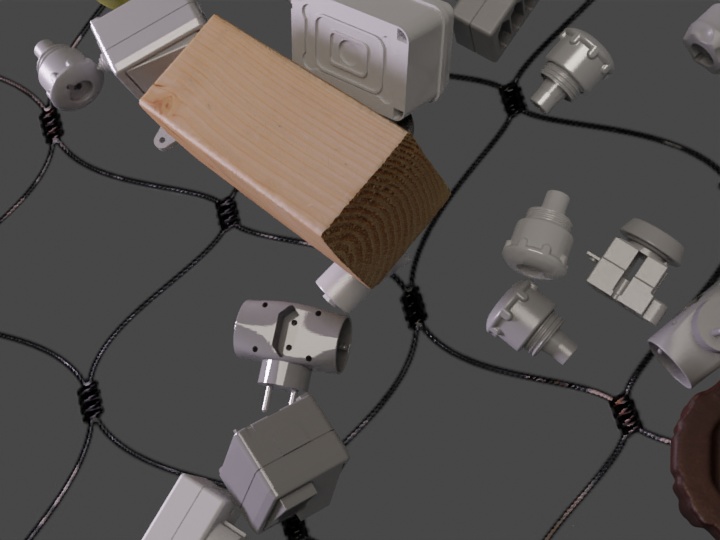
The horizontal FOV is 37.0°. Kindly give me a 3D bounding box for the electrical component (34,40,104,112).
[{"bbox_3d":[-0.242,-0.163,0.876,0.048,0.048,0.062,-43,65,-2],"label":"electrical component"}]

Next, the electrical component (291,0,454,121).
[{"bbox_3d":[0.009,-0.169,0.793,0.113,0.078,0.057,29,47,29],"label":"electrical component"}]

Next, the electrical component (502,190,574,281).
[{"bbox_3d":[0.131,-0.026,0.764,0.048,0.048,0.062,18,73,15],"label":"electrical component"}]

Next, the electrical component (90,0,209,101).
[{"bbox_3d":[-0.163,-0.176,0.853,0.096,0.061,0.061,-29,72,2],"label":"electrical component"}]

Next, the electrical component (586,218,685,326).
[{"bbox_3d":[0.192,-0.002,0.745,0.066,0.048,0.055,34,92,17],"label":"electrical component"}]

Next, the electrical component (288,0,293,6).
[{"bbox_3d":[-0.013,-0.245,0.851,0.079,0.043,0.077,7,77,13],"label":"electrical component"}]

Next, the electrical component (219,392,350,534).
[{"bbox_3d":[-0.052,0.138,0.734,0.062,0.096,0.061,-25,69,-27],"label":"electrical component"}]

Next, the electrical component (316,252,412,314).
[{"bbox_3d":[0.000,0.000,0.785,0.065,0.044,0.044,-45,72,2],"label":"electrical component"}]

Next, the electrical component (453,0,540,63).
[{"bbox_3d":[0.093,-0.217,0.820,0.076,0.047,0.083,32,83,18],"label":"electrical component"}]

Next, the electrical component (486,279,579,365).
[{"bbox_3d":[0.123,0.040,0.748,0.062,0.048,0.048,40,86,11],"label":"electrical component"}]

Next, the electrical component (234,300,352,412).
[{"bbox_3d":[-0.052,0.066,0.776,0.077,0.043,0.079,9,77,13],"label":"electrical component"}]

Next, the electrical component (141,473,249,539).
[{"bbox_3d":[-0.103,0.191,0.750,0.077,0.047,0.065,29,83,18],"label":"electrical component"}]

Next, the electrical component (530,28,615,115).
[{"bbox_3d":[0.152,-0.143,0.791,0.048,0.048,0.062,43,94,18],"label":"electrical component"}]

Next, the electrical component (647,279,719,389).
[{"bbox_3d":[0.236,0.037,0.707,0.077,0.079,0.043,-40,81,-1],"label":"electrical component"}]

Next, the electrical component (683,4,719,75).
[{"bbox_3d":[0.269,-0.175,0.776,0.062,0.043,0.043,-43,72,-4],"label":"electrical component"}]
